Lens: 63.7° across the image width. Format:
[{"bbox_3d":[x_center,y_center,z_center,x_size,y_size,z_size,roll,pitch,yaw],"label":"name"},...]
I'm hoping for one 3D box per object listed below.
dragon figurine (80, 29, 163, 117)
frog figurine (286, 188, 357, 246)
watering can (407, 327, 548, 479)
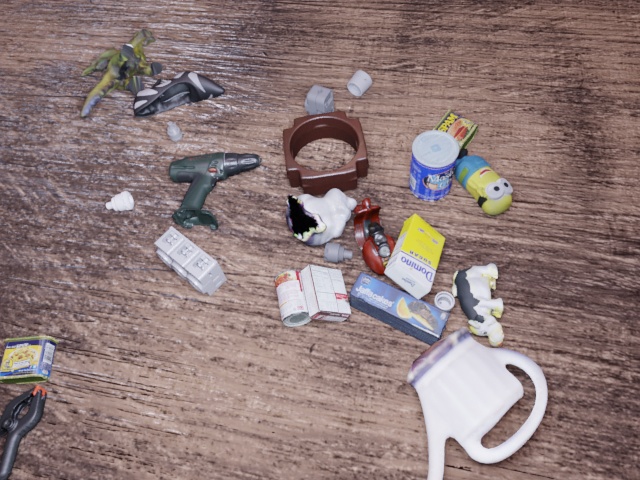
[{"bbox_3d":[-0.607,-0.498,1.508,0.243,0.120,0.418,9,52,39],"label":"dragon figurine"},{"bbox_3d":[0.004,-0.060,1.193,0.138,0.120,0.161,27,29,28],"label":"frog figurine"},{"bbox_3d":[0.244,0.305,0.925,0.350,0.102,0.227,-35,61,-16],"label":"watering can"}]
